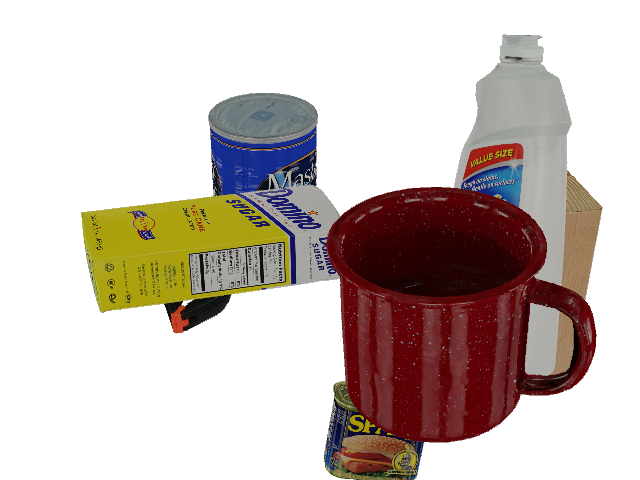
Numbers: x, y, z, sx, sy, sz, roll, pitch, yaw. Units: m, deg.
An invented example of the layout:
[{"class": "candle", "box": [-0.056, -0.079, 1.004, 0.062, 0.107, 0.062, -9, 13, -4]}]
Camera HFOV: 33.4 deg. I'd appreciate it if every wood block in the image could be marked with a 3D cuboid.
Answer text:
[{"class": "wood block", "box": [0.209, 0.042, 1.075, 0.090, 0.206, 0.090, -4, 30, -11]}]

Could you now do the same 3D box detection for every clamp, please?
[{"class": "clamp", "box": [-0.124, 0.043, 1.241, 0.120, 0.039, 0.171, -2, 39, 13]}]

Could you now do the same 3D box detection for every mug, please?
[{"class": "mug", "box": [0.061, 0.036, 0.467, 0.117, 0.081, 0.093, 10, 34, 21]}]

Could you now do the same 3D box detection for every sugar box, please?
[{"class": "sugar box", "box": [-0.074, 0.002, 0.749, 0.176, 0.048, 0.093, -10, 26, -13]}]

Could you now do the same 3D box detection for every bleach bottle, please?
[{"class": "bleach bottle", "box": [0.136, -0.027, 0.799, 0.067, 0.251, 0.103, -8, 16, -37]}]

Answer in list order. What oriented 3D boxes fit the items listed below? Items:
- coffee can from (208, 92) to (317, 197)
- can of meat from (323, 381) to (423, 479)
[{"class": "coffee can", "box": [-0.054, -0.059, 1.033, 0.103, 0.140, 0.103, 0, 31, 0]}, {"class": "can of meat", "box": [0.057, 0.197, 1.092, 0.102, 0.084, 0.057, 7, 18, -7]}]
